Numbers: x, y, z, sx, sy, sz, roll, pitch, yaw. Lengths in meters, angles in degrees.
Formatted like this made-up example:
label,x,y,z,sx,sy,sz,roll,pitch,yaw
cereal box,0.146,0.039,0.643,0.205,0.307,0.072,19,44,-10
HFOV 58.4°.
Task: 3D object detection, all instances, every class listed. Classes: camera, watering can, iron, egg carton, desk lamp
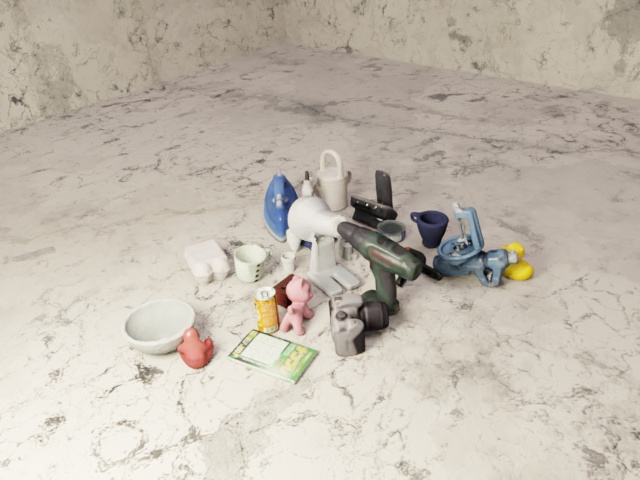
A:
label,x,y,z,sx,sy,sz,roll,pitch,yaw
camera,0.090,0.181,1.319,0.137,0.101,0.143,-5,32,-3
watering can,0.034,-0.194,1.833,0.100,0.194,0.173,13,35,23
iron,-0.121,-0.117,1.772,0.118,0.141,0.258,-5,32,-3
egg carton,-0.309,0.059,1.574,0.107,0.069,0.150,-17,35,-22
desk lamp,0.014,0.005,1.499,0.118,0.214,0.202,-22,37,-27

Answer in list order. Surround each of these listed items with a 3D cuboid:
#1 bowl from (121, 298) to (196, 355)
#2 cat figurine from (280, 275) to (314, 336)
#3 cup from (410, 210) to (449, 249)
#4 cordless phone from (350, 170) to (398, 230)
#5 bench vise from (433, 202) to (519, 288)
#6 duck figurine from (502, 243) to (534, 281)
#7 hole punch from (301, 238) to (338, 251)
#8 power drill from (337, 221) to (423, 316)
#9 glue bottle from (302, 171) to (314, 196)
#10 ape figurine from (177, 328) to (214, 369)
label,x,y,z,sx,sy,sz,roll,pitch,yaw
bowl,-0.368,0.213,1.328,0.167,0.075,0.167,-2,32,1
cat figurine,-0.055,0.145,1.372,0.067,0.118,0.128,6,33,14
cup,0.308,-0.029,1.642,0.117,0.095,0.092,21,39,33
cordless phone,0.163,-0.140,1.746,0.147,0.185,0.094,20,39,31
bench vise,0.399,0.003,1.467,0.207,0.220,0.121,0,32,4
duck figurine,0.517,0.050,1.509,0.078,0.086,0.104,-22,37,-28
hole punch,-0.011,-0.032,1.675,0.109,0.091,0.100,-29,41,-35
power drill,0.136,0.074,1.385,0.228,0.209,0.076,20,39,31
glue bottle,-0.036,-0.133,1.761,0.037,0.173,0.078,-3,32,1
ape figurine,-0.279,0.233,1.272,0.078,0.092,0.076,-2,32,2
